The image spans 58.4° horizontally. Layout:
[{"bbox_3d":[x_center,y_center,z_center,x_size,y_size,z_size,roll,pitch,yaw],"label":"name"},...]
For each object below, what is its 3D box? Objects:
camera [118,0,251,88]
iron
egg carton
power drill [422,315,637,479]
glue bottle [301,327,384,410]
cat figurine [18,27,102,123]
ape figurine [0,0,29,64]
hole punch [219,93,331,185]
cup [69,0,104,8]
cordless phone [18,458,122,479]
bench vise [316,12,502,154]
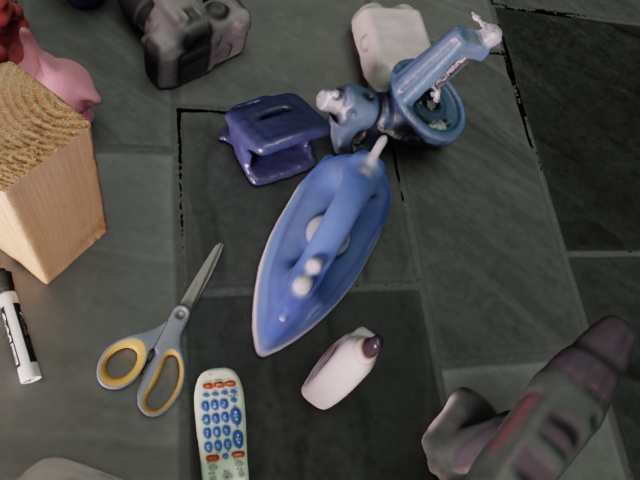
[{"bbox_3d":[-0.179,-0.288,0.722,0.143,0.100,0.137,-37,81,-27],"label":"camera"},{"bbox_3d":[0.006,0.002,0.628,0.118,0.141,0.258,29,62,-3],"label":"iron"},{"bbox_3d":[0.103,-0.270,0.818,0.107,0.069,0.150,-6,69,-19],"label":"egg carton"},{"bbox_3d":[0.193,0.181,0.569,0.075,0.208,0.230,42,62,4],"label":"power drill"},{"bbox_3d":[0.030,0.119,0.566,0.037,0.173,0.078,34,62,0],"label":"glue bottle"},{"bbox_3d":[-0.292,-0.175,0.629,0.067,0.117,0.127,-31,79,-26],"label":"cat figurine"},{"bbox_3d":[-0.370,-0.250,0.653,0.076,0.092,0.078,33,62,-1],"label":"ape figurine"},{"bbox_3d":[-0.056,-0.135,0.698,0.109,0.091,0.101,-23,75,-24],"label":"hole punch"},{"bbox_3d":[-0.283,-0.340,0.717,0.118,0.095,0.091,0,67,-16],"label":"cup"},{"bbox_3d":[-0.185,0.230,0.446,0.147,0.185,0.094,23,62,-6],"label":"cordless phone"},{"bbox_3d":[0.111,-0.172,0.692,0.208,0.219,0.121,-22,75,-24],"label":"bench vise"}]
